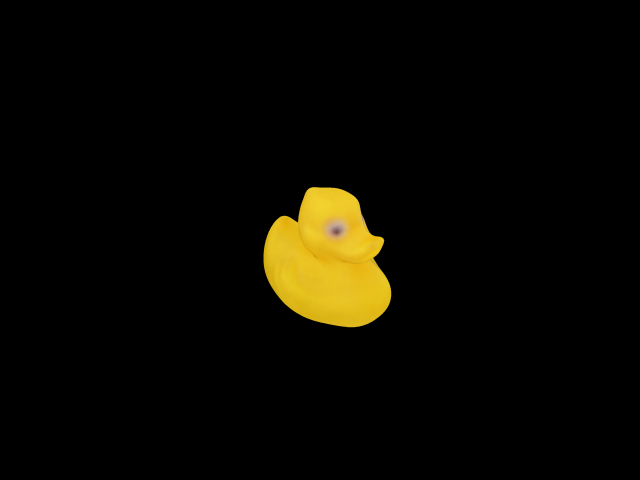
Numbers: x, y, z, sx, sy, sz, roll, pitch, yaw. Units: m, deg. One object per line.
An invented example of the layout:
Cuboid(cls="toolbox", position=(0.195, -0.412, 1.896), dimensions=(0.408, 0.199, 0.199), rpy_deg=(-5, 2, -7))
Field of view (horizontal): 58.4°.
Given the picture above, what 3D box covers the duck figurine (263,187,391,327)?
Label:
Cuboid(cls="duck figurine", position=(0.004, 0.001, 0.400), dimensions=(0.104, 0.086, 0.078), rpy_deg=(29, 46, 33))
